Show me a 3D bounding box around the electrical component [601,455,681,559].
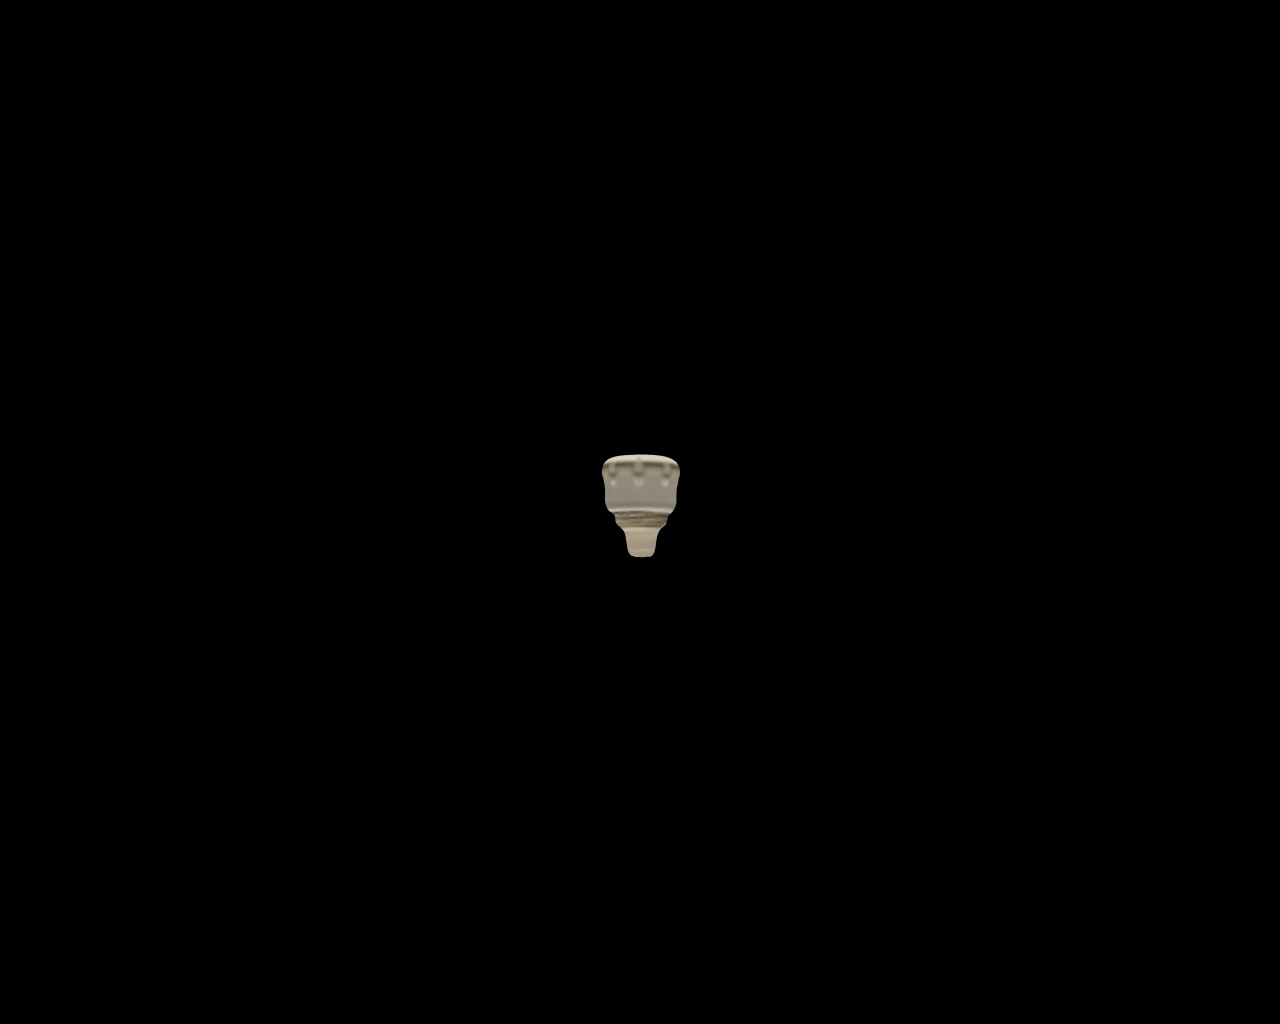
[{"bbox_3d":[0.001,-0.003,0.650,0.048,0.062,0.048,0,-3,0],"label":"electrical component"}]
